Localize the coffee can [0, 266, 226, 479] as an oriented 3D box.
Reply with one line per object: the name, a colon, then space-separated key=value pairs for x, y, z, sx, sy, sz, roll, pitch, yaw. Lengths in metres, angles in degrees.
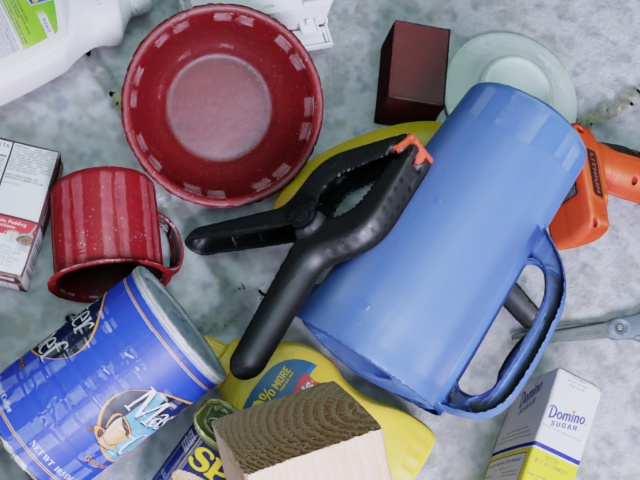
coffee can: x=-0.153 y=0.100 z=0.759 sx=0.140 sy=0.103 sz=0.103 roll=-37 pitch=82 yaw=-2

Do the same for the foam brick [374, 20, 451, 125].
foam brick: x=0.080 y=-0.143 z=0.928 sx=0.051 sy=0.053 sz=0.078 roll=9 pitch=72 yaw=-8

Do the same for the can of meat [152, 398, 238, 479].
can of meat: x=-0.068 y=0.180 z=0.776 sx=0.102 sy=0.057 sz=0.084 roll=37 pitch=109 yaw=2

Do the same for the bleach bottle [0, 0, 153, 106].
bleach bottle: x=-0.252 y=-0.156 z=0.863 sx=0.250 sy=0.068 sz=0.102 roll=-23 pitch=78 yaw=-19

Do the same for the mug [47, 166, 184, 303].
mug: x=-0.155 y=-0.003 z=0.826 sx=0.117 sy=0.093 sz=0.081 roll=10 pitch=62 yaw=-40

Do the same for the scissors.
scissors: x=0.268 y=0.091 z=0.910 sx=0.201 sy=0.016 sz=0.096 roll=-20 pitch=77 yaw=-16

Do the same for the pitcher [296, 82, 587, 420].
pitcher: x=0.107 y=0.008 z=0.815 sx=0.149 sy=0.145 sz=0.243 roll=38 pitch=81 yaw=-21

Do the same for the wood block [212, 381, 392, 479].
wood block: x=0.003 y=0.211 z=0.700 sx=0.090 sy=0.090 sz=0.206 roll=-17 pitch=108 yaw=-16

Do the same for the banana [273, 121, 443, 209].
banana: x=0.047 y=-0.064 z=0.895 sx=0.197 sy=0.037 sz=0.070 roll=-16 pitch=34 yaw=-11

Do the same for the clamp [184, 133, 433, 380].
clamp: x=-0.005 y=0.001 z=0.789 sx=0.210 sy=0.036 sz=0.164 roll=-33 pitch=43 yaw=14

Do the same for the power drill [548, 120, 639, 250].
power drill: x=0.278 y=-0.019 z=0.900 sx=0.187 sy=0.057 sz=0.184 roll=9 pitch=60 yaw=-27

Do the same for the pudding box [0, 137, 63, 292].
pudding box: x=-0.259 y=-0.025 z=0.833 sx=0.090 sy=0.039 sz=0.113 roll=13 pitch=69 yaw=-5

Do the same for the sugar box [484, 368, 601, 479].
sugar box: x=0.156 y=0.191 z=0.815 sx=0.048 sy=0.093 sz=0.176 roll=27 pitch=70 yaw=-3

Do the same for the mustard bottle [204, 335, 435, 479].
mustard bottle: x=-0.014 y=0.134 z=0.817 sx=0.191 sy=0.058 sz=0.096 roll=34 pitch=88 yaw=2

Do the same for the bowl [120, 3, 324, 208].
bowl: x=-0.080 y=-0.108 z=0.868 sx=0.162 sy=0.055 sz=0.162 roll=-1 pitch=96 yaw=-9

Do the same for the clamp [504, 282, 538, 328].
clamp: x=0.135 y=-0.011 z=0.904 sx=0.171 sy=0.039 sz=0.120 roll=28 pitch=68 yaw=-1
